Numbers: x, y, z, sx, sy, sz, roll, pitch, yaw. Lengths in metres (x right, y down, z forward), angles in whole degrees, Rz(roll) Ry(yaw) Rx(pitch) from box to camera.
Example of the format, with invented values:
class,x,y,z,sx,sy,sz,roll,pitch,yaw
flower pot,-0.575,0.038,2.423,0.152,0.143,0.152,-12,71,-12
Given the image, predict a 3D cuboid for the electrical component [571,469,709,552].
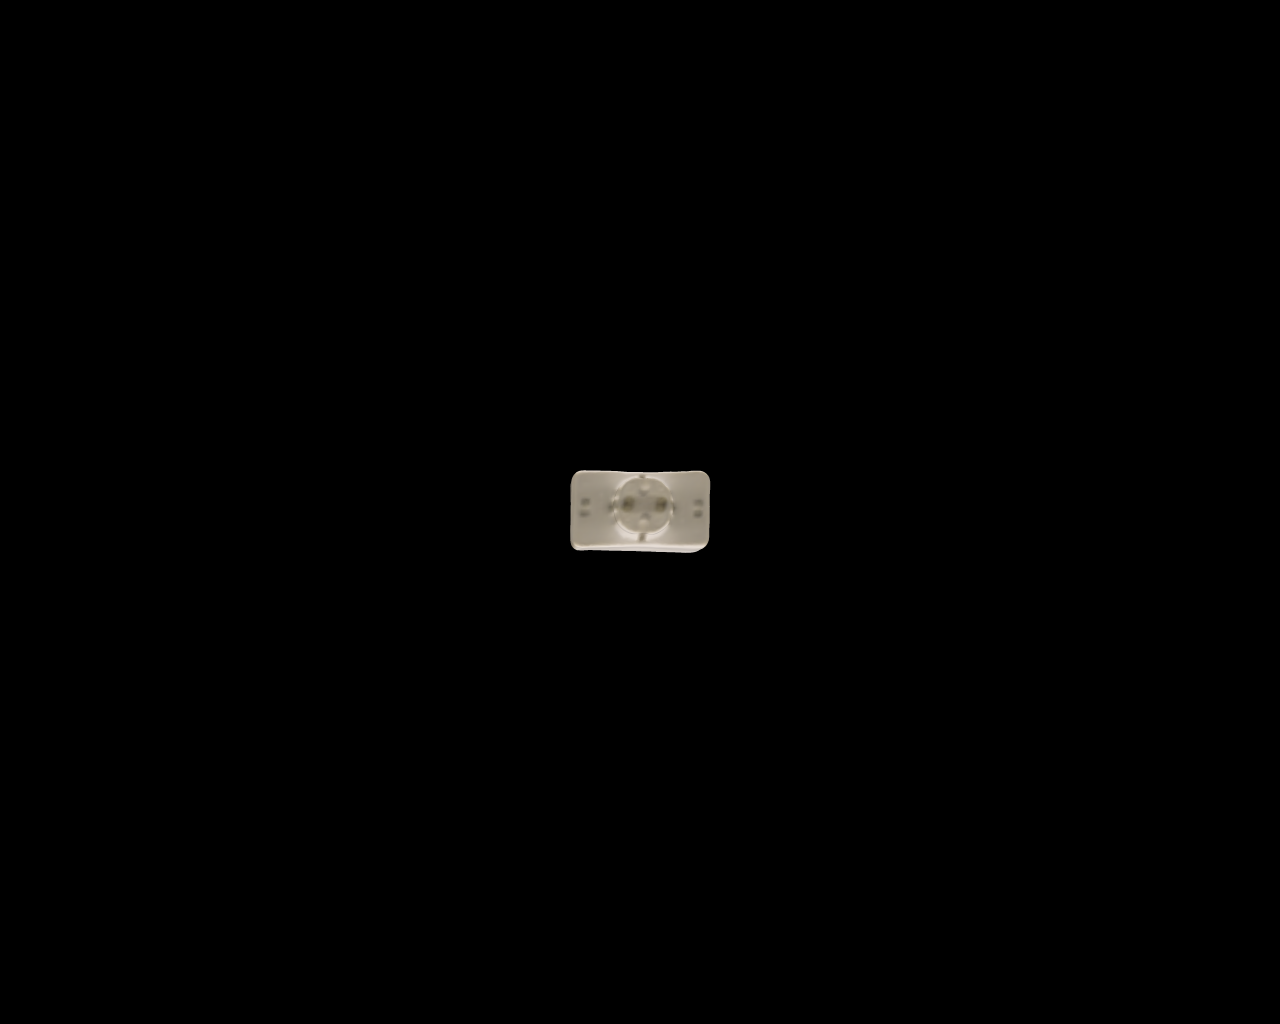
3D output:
class,x,y,z,sx,sy,sz,roll,pitch,yaw
electrical component,0.001,-0.003,0.650,0.083,0.047,0.075,1,-7,-5
